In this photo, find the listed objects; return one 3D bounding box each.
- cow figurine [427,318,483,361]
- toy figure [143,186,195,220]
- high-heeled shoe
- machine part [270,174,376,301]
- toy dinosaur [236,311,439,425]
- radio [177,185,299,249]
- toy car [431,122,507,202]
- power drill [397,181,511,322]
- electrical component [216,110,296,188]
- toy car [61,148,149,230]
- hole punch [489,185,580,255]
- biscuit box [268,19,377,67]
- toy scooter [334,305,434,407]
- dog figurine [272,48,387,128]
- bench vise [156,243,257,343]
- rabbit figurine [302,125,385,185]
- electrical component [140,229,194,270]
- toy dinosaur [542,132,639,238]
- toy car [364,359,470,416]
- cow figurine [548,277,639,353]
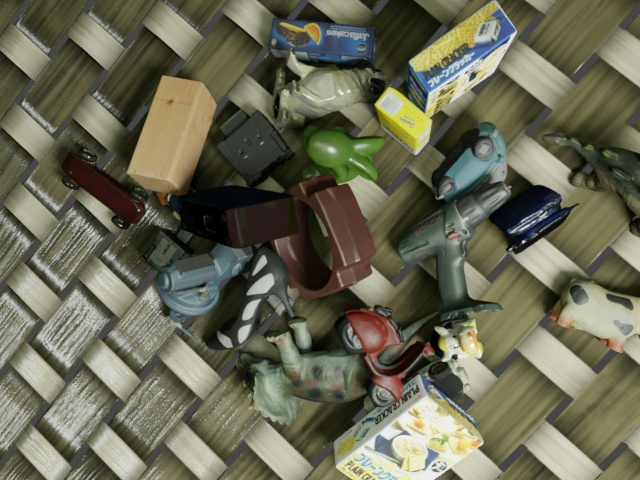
[{"bbox_3d":[0.230,0.175,0.937,0.098,0.167,0.068,-10,75,14],"label":"cow figurine"},{"bbox_3d":[-0.291,-0.085,1.085,0.155,0.064,0.057,36,133,13],"label":"toy figure"},{"bbox_3d":[-0.154,0.116,1.024,0.249,0.086,0.145,-26,94,24],"label":"high-heeled shoe"},{"bbox_3d":[-0.002,-0.003,0.969,0.087,0.201,0.201,-21,86,-35],"label":"machine part"},{"bbox_3d":[0.027,0.238,1.004,0.405,0.131,0.192,-4,102,5],"label":"toy dinosaur"},{"bbox_3d":[-0.155,-0.047,0.965,0.230,0.131,0.073,13,114,51],"label":"radio"},{"bbox_3d":[0.280,-0.125,0.967,0.103,0.109,0.161,35,105,-9],"label":"toy car"},{"bbox_3d":[0.247,0.030,0.927,0.232,0.086,0.207,-25,75,38],"label":"power drill"},{"bbox_3d":[-0.134,-0.186,1.060,0.115,0.058,0.134,-40,84,5],"label":"electrical component"},{"bbox_3d":[-0.446,-0.108,1.115,0.202,0.053,0.089,37,106,4],"label":"toy car"},{"bbox_3d":[0.367,-0.043,0.947,0.142,0.115,0.092,-33,76,8],"label":"hole punch"},{"bbox_3d":[0.006,-0.379,1.035,0.203,0.059,0.062,9,91,10],"label":"biscuit box"},{"bbox_3d":[0.115,0.181,0.912,0.135,0.075,0.183,-28,97,-3],"label":"toy scooter"},{"bbox_3d":[0.015,-0.269,1.027,0.190,0.172,0.121,3,76,-22],"label":"dog figurine"},{"bbox_3d":[-0.227,0.085,1.034,0.129,0.223,0.240,45,127,12],"label":"bench vise"},{"bbox_3d":[0.031,-0.149,0.973,0.159,0.170,0.121,11,92,10],"label":"rabbit figurine"},{"bbox_3d":[-0.297,0.014,1.091,0.075,0.048,0.119,43,98,7],"label":"electrical component"},{"bbox_3d":[0.571,-0.050,0.867,0.472,0.198,0.105,34,98,10],"label":"toy dinosaur"},{"bbox_3d":[0.180,0.286,0.999,0.202,0.056,0.073,-27,103,8],"label":"toy car"},{"bbox_3d":[0.520,0.125,0.934,0.195,0.085,0.127,23,100,10],"label":"cow figurine"}]
